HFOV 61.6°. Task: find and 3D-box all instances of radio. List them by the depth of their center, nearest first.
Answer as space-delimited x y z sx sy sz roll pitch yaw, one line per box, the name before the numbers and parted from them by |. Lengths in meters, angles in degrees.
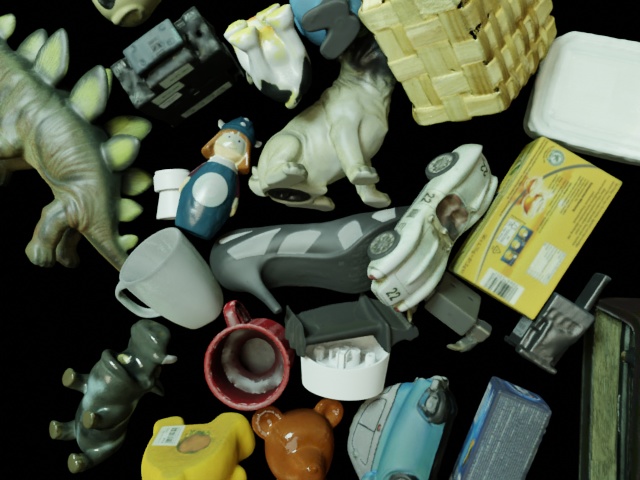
radio | 0.322 0.177 0.540 0.073 0.131 0.229 0 91 5

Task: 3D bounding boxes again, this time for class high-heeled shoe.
high-heeled shoe | -0.001 -0.002 0.624 0.249 0.086 0.145 -27 44 -17

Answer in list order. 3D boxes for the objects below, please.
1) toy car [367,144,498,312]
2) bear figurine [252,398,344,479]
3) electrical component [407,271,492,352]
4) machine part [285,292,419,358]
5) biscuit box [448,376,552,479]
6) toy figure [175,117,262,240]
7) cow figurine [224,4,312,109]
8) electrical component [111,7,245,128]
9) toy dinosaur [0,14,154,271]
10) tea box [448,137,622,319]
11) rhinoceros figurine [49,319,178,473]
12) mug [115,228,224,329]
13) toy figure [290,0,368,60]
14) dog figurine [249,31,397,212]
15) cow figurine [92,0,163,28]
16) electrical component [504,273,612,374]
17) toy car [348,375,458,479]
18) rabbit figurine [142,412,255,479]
toy car | 0.119 -0.015 0.562 0.202 0.056 0.073 -52 125 -20
bear figurine | -0.013 0.282 0.584 0.120 0.132 0.195 1 96 -17
electrical component | 0.138 0.075 0.591 0.102 0.078 0.045 34 117 0
machine part | 0.032 0.091 0.583 0.139 0.084 0.039 -5 123 -14
biscuit box | 0.185 0.257 0.592 0.063 0.059 0.202 22 93 7
toy figure | -0.112 -0.076 0.613 0.064 0.058 0.154 31 75 -36
cow figurine | -0.053 -0.198 0.583 0.068 0.167 0.098 -29 117 0
electrical component | -0.155 -0.187 0.590 0.115 0.134 0.058 -35 86 4
toy dinosaur | -0.320 -0.132 0.628 0.198 0.105 0.471 -37 96 -2
tea box | 0.227 -0.013 0.581 0.098 0.068 0.169 33 93 4
rhinoceros figurine | -0.231 0.177 0.616 0.073 0.112 0.190 40 109 32
mug | -0.168 0.057 0.609 0.109 0.081 0.107 -34 122 9
toy figure | 0.011 -0.260 0.565 0.089 0.180 0.082 -10 134 0
dog figurine | 0.007 -0.139 0.601 0.172 0.121 0.190 1 75 6
cow figurine | -0.179 -0.324 0.617 0.195 0.085 0.127 -41 80 3
electrical component | 0.255 0.078 0.575 0.048 0.075 0.119 32 98 5
toy car | 0.083 0.217 0.584 0.103 0.109 0.161 14 83 24
rabbit figurine | -0.129 0.302 0.596 0.122 0.162 0.173 -4 108 -5
